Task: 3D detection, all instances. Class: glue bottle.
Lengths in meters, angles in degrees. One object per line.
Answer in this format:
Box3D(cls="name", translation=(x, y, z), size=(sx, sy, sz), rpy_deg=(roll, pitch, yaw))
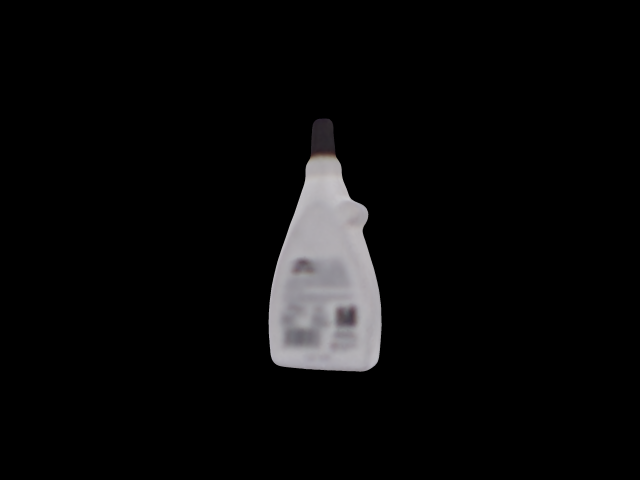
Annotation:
Box3D(cls="glue bottle", translation=(0.004, 0.001, 0.400), size=(0.078, 0.173, 0.037), rpy_deg=(0, 0, 16))
